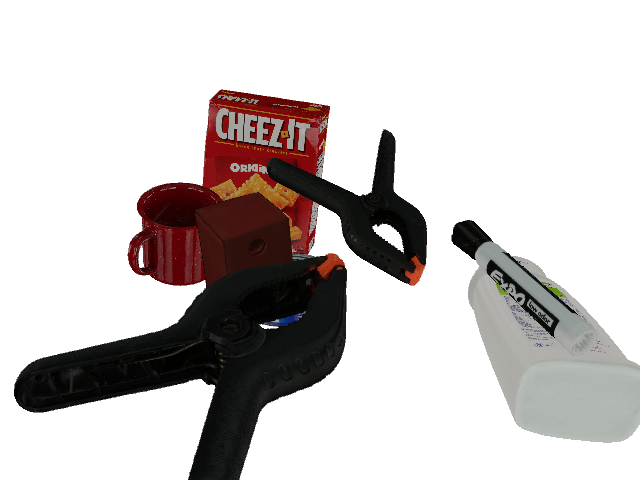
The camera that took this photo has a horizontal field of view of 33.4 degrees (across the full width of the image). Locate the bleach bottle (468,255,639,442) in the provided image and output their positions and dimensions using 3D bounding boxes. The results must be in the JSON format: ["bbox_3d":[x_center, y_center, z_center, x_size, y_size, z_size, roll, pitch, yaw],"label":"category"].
[{"bbox_3d":[0.184,0.072,0.892,0.102,0.068,0.251,7,21,-5],"label":"bleach bottle"}]

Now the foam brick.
[{"bbox_3d":[-0.053,0.014,0.761,0.052,0.078,0.051,-19,32,-22],"label":"foam brick"}]

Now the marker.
[{"bbox_3d":[0.114,0.024,0.620,0.020,0.020,0.121,0,32,-34],"label":"marker"}]

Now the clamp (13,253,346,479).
[{"bbox_3d":[-0.038,0.060,0.490,0.171,0.039,0.120,-28,51,-32],"label":"clamp"}]

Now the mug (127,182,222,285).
[{"bbox_3d":[-0.160,0.000,1.155,0.093,0.081,0.117,28,40,29],"label":"mug"}]

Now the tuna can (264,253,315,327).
[{"bbox_3d":[-0.032,0.046,0.998,0.086,0.034,0.086,-3,27,1],"label":"tuna can"}]

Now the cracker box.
[{"bbox_3d":[-0.082,-0.095,1.528,0.164,0.214,0.072,9,22,7],"label":"cracker box"}]

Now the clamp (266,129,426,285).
[{"bbox_3d":[0.044,-0.035,1.170,0.164,0.210,0.036,-11,-37,-21],"label":"clamp"}]
